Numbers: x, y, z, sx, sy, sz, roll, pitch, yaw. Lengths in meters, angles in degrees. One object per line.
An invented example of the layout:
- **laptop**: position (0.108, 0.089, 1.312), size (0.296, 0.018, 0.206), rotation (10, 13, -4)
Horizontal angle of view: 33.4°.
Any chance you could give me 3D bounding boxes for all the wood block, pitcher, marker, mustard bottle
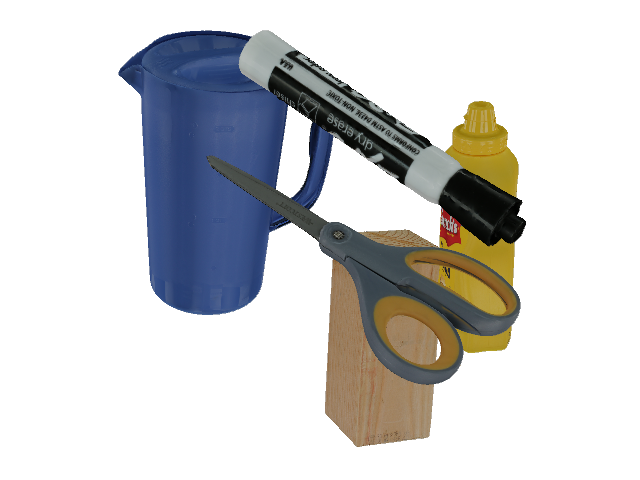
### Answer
- **wood block**: position (0.066, 0.100, 1.127), size (0.090, 0.206, 0.091), rotation (-3, 17, -21)
- **pitcher**: position (-0.088, -0.056, 0.965), size (0.149, 0.243, 0.144), rotation (31, 40, 34)
- **marker**: position (0.021, -0.036, 0.375), size (0.121, 0.020, 0.020), rotation (37, 15, 21)
- **mustard bottle**: position (0.122, -0.015, 0.831), size (0.058, 0.192, 0.096), rotation (-4, 27, -5)

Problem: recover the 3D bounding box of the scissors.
- **scissors**: position (0.009, 0.016, 0.588), size (0.202, 0.096, 0.016), rotation (20, -40, 10)
